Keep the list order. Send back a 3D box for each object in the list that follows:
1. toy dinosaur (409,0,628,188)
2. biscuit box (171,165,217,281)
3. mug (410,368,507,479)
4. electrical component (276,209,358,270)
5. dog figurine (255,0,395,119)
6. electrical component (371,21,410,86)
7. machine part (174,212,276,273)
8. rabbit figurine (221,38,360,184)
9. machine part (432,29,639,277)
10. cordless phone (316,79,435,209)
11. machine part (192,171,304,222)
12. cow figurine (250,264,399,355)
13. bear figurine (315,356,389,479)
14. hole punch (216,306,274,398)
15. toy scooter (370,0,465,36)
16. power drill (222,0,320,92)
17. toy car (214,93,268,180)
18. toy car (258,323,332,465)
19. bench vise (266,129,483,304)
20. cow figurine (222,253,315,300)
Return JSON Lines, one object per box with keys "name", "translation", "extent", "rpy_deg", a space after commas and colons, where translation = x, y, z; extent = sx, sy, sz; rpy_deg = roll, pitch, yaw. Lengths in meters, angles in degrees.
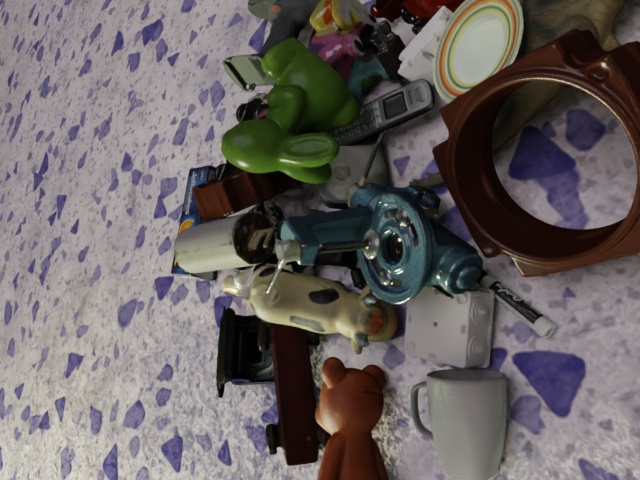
{"name": "toy dinosaur", "translation": [0.266, -0.223, 0.591], "extent": [0.471, 0.105, 0.199], "rpy_deg": [-55, 42, 18]}
{"name": "biscuit box", "translation": [-0.212, -0.030, 0.970], "extent": [0.063, 0.059, 0.202], "rpy_deg": [-2, 76, 41]}
{"name": "mug", "translation": [0.147, 0.196, 0.577], "extent": [0.110, 0.080, 0.107], "rpy_deg": [-8, 81, 34]}
{"name": "electrical component", "translation": [-0.002, -0.002, 0.754], "extent": [0.119, 0.047, 0.075], "rpy_deg": [3, 74, 36]}
{"name": "dog figurine", "translation": [-0.006, -0.247, 0.828], "extent": [0.219, 0.108, 0.191], "rpy_deg": [-32, 59, 33]}
{"name": "electrical component", "translation": [0.106, -0.260, 0.760], "extent": [0.021, 0.094, 0.063], "rpy_deg": [-20, 27, 39]}
{"name": "machine part", "translation": [-0.147, 0.006, 0.808], "extent": [0.243, 0.079, 0.079], "rpy_deg": [-11, 70, 47]}
{"name": "rabbit figurine", "translation": [-0.042, -0.141, 0.696], "extent": [0.159, 0.121, 0.170], "rpy_deg": [43, 74, 9]}
{"name": "machine part", "translation": [0.223, -0.074, 0.513], "extent": [0.201, 0.087, 0.201], "rpy_deg": [-24, 92, 52]}
{"name": "cordless phone", "translation": [0.081, -0.127, 0.732], "extent": [0.184, 0.088, 0.146], "rpy_deg": [-22, 63, 30]}
{"name": "machine part", "translation": [-0.105, -0.086, 0.820], "extent": [0.179, 0.179, 0.056], "rpy_deg": [-13, 103, 38]}
{"name": "cow figurine", "translation": [0.006, 0.084, 0.686], "extent": [0.195, 0.127, 0.085], "rpy_deg": [14, 90, 1]}
{"name": "bear figurine", "translation": [0.020, 0.249, 0.646], "extent": [0.132, 0.120, 0.196], "rpy_deg": [-27, 59, 37]}
{"name": "hole punch", "translation": [-0.110, 0.165, 0.818], "extent": [0.116, 0.092, 0.142], "rpy_deg": [141, 129, -64]}
{"name": "toy scooter", "translation": [0.137, -0.344, 0.752], "extent": [0.135, 0.075, 0.184], "rpy_deg": [-40, 51, 24]}
{"name": "power drill", "translation": [-0.078, -0.350, 0.918], "extent": [0.232, 0.085, 0.207], "rpy_deg": [12, 59, 37]}
{"name": "toy car", "translation": [-0.128, -0.161, 0.941], "extent": [0.074, 0.056, 0.201], "rpy_deg": [19, 88, 49]}
{"name": "toy car", "translation": [-0.036, 0.199, 0.738], "extent": [0.089, 0.053, 0.202], "rpy_deg": [-6, 69, -7]}
{"name": "bench vise", "translation": [0.052, -0.012, 0.596], "extent": [0.224, 0.240, 0.128], "rpy_deg": [55, 139, 39]}
{"name": "cow figurine", "translation": [-0.082, 0.053, 0.825], "extent": [0.168, 0.068, 0.098], "rpy_deg": [8, 77, 39]}
